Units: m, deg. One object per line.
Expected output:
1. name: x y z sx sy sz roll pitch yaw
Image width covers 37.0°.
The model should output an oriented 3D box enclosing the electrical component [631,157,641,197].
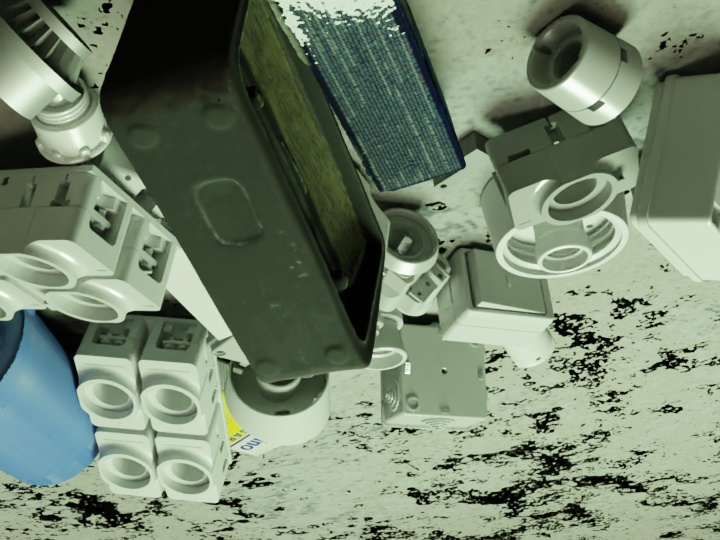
1. electrical component: 0.221 -0.052 0.781 0.043 0.062 0.043 -4 150 -2

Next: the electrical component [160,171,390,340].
1. electrical component: -0.065 -0.021 0.773 0.150 0.061 0.089 -22 127 26

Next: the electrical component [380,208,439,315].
1. electrical component: 0.026 -0.010 0.819 0.078 0.058 0.057 38 141 8

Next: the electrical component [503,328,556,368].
1. electrical component: 0.153 0.063 0.988 0.043 0.043 0.081 -16 148 17

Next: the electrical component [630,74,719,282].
1. electrical component: 0.234 -0.059 0.717 0.056 0.108 0.109 2 160 39

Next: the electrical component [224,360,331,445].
1. electrical component: -0.073 0.106 0.974 0.099 0.099 0.064 -1 143 -8

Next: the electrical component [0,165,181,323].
1. electrical component: -0.232 -0.014 0.726 0.186 0.060 0.105 0 154 25

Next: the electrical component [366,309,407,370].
1. electrical component: 0.016 0.053 0.937 0.045 0.055 0.045 -4 150 -2

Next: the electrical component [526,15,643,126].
1. electrical component: 0.135 -0.122 0.654 0.047 0.055 0.055 22 140 -33

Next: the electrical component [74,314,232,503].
1. electrical component: -0.180 0.129 0.954 0.105 0.060 0.186 4 132 6

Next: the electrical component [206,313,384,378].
1. electrical component: -0.055 0.036 0.894 0.109 0.056 0.109 18 142 -35

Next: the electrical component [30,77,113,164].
1. electrical component: -0.180 -0.099 0.654 0.048 0.048 0.062 -6 144 1

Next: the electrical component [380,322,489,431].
1. electrical component: 0.068 0.097 0.980 0.100 0.099 0.048 6 161 -19

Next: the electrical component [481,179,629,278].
1. electrical component: 0.148 -0.033 0.803 0.108 0.060 0.108 -4 150 -2

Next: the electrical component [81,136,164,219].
1. electrical component: -0.153 -0.056 0.731 0.077 0.043 0.079 16 144 -32

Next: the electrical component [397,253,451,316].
1. electrical component: 0.049 0.009 0.883 0.040 0.040 0.046 8 142 -23

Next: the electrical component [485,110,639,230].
1. electrical component: 0.138 -0.069 0.728 0.089 0.055 0.050 -21 148 4

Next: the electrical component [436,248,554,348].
1. electrical component: 0.118 0.023 0.893 0.096 0.061 0.061 6 148 -20
